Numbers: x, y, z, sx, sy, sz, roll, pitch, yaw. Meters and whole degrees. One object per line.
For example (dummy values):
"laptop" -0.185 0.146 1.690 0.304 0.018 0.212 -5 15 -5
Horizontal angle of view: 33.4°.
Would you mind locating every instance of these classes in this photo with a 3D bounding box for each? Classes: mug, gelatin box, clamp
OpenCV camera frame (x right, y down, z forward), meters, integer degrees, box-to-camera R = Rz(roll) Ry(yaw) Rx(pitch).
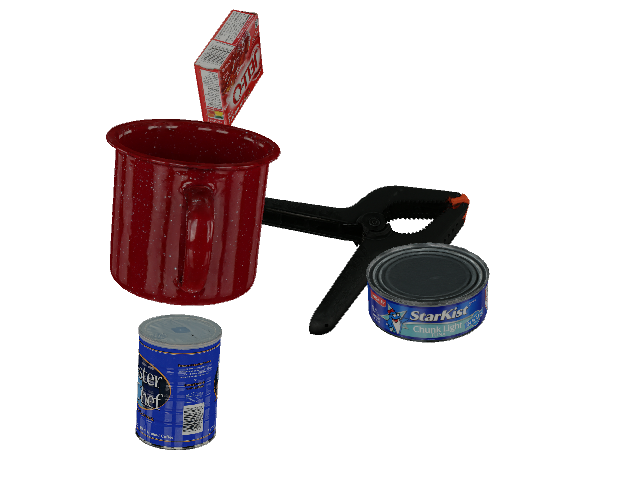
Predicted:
"mug" -0.070 -0.012 0.573 0.093 0.081 0.117 2 20 -15
"gelatin box" -0.084 -0.161 1.002 0.030 0.089 0.073 15 -39 15
"clamp" 0.046 0.004 0.964 0.209 0.165 0.036 -11 -40 -16

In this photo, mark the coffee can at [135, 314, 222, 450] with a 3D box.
"coffee can" -0.177 0.175 1.332 0.103 0.140 0.103 4 16 -1

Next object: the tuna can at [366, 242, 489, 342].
"tuna can" 0.075 0.036 0.753 0.086 0.034 0.086 -3 28 1
